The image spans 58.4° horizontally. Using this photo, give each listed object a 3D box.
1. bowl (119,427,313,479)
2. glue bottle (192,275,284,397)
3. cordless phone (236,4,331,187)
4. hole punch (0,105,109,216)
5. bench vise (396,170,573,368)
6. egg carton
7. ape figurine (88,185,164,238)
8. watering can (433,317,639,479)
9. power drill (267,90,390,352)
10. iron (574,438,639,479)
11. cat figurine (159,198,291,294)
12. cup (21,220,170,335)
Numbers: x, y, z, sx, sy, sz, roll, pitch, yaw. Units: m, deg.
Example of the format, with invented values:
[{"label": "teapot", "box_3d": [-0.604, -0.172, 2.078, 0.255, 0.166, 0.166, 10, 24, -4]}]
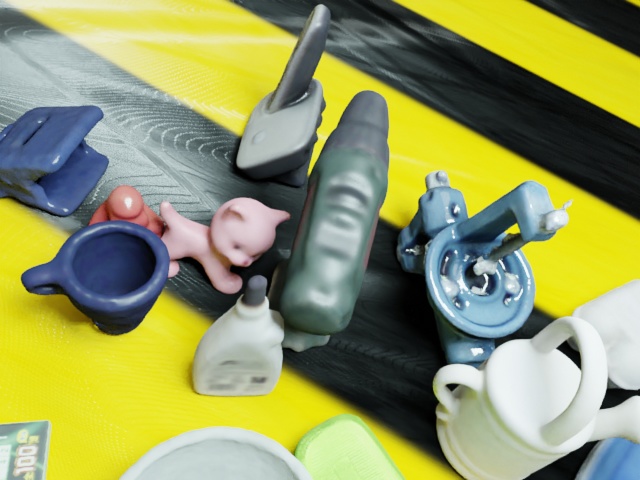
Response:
[{"label": "bowl", "box_3d": [-0.078, 0.229, 0.417, 0.167, 0.074, 0.167, 9, 51, -11]}, {"label": "glue bottle", "box_3d": [-0.062, 0.080, 0.473, 0.078, 0.173, 0.037, 5, 52, -13]}, {"label": "cordless phone", "box_3d": [-0.034, -0.167, 0.667, 0.094, 0.185, 0.147, 12, 51, -7]}, {"label": "hole punch", "box_3d": [-0.286, -0.093, 0.592, 0.101, 0.091, 0.109, 19, 50, -2]}, {"label": "bench vise", "box_3d": [0.146, -0.001, 0.571, 0.122, 0.219, 0.207, -17, 60, -28]}, {"label": "egg carton", "box_3d": [0.358, 0.106, 0.652, 0.151, 0.069, 0.107, -18, 60, -28]}, {"label": "ape figurine", "box_3d": [-0.192, -0.016, 0.561, 0.078, 0.092, 0.076, -6, 55, -21]}, {"label": "watering can", "box_3d": [0.190, 0.137, 0.494, 0.173, 0.194, 0.101, -1, 53, -17]}, {"label": "power drill", "box_3d": [0.005, 0.002, 0.532, 0.075, 0.208, 0.229, 16, 50, -4]}, {"label": "iron", "box_3d": [0.323, 0.216, 0.509, 0.259, 0.141, 0.118, -24, 63, -31]}, {"label": "cat figurine", "box_3d": [-0.099, -0.008, 0.566, 0.128, 0.117, 0.067, 14, 50, -6]}, {"label": "cup", "box_3d": [-0.195, 0.046, 0.510, 0.118, 0.095, 0.091, -9, 56, -23]}]
